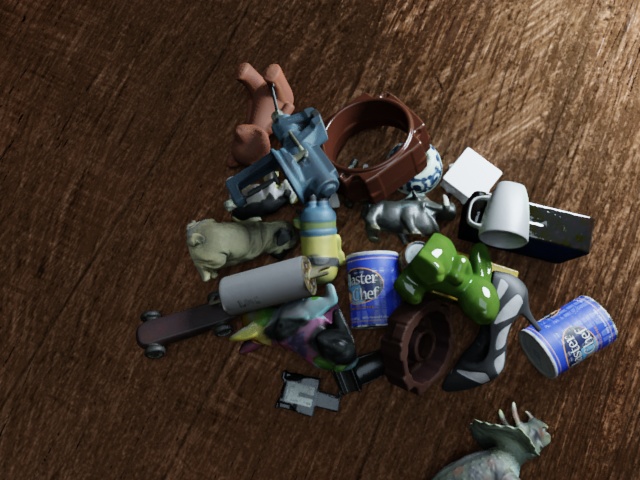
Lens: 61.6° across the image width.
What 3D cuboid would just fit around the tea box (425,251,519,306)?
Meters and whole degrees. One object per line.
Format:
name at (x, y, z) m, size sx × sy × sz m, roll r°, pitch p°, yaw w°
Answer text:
tea box at (0.289, 0.084, 1.059) m, size 0.170 × 0.068 × 0.098 m, roll 17°, pitch 79°, yaw 4°

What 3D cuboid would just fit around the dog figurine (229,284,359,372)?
dog figurine at (-0.054, 0.183, 1.013) m, size 0.219 × 0.108 × 0.192 m, roll -20°, pitch 59°, yaw 0°

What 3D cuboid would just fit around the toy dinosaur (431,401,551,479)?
toy dinosaur at (0.264, 0.459, 0.959) m, size 0.405 × 0.131 × 0.192 m, roll -36°, pitch 68°, yaw -3°

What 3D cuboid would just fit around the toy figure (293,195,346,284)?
toy figure at (-0.006, -0.003, 1.051) m, size 0.082 × 0.089 × 0.180 m, roll 4°, pitch 102°, yaw 35°

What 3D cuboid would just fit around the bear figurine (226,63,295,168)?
bear figurine at (-0.137, -0.246, 1.104) m, size 0.120 × 0.131 × 0.196 m, roll 18°, pitch 72°, yaw 34°

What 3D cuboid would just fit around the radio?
radio at (0.392, -0.021, 1.049) m, size 0.230 × 0.131 × 0.073 m, roll 15°, pitch 78°, yaw 4°

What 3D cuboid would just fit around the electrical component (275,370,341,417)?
electrical component at (-0.021, 0.294, 1.022) m, size 0.119 × 0.047 × 0.075 m, roll 9°, pitch 78°, yaw 1°

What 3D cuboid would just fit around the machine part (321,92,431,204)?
machine part at (0.099, -0.187, 1.066) m, size 0.201 × 0.087 × 0.202 m, roll -35°, pitch 56°, yaw -2°

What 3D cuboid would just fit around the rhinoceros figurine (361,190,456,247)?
rhinoceros figurine at (0.178, -0.047, 1.088) m, size 0.190 × 0.073 × 0.112 m, roll 1°, pitch 64°, yaw 4°

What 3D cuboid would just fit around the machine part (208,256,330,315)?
machine part at (-0.097, 0.086, 0.996) m, size 0.243 × 0.079 × 0.079 m, roll -15°, pitch 78°, yaw 13°

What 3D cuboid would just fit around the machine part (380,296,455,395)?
machine part at (0.181, 0.190, 0.990) m, size 0.056 × 0.179 × 0.179 m, roll 10°, pitch 74°, yaw 44°

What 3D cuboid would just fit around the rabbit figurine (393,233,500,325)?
rabbit figurine at (0.238, 0.075, 0.939) m, size 0.170 × 0.121 × 0.159 m, roll 40°, pitch 44°, yaw 9°

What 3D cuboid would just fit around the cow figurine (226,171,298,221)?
cow figurine at (-0.101, -0.088, 1.095) m, size 0.167 × 0.068 × 0.098 m, roll -7°, pitch 83°, yaw 2°

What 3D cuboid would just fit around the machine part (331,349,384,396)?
machine part at (0.090, 0.244, 1.040) m, size 0.139 × 0.039 × 0.084 m, roll -18°, pitch 74°, yaw -2°

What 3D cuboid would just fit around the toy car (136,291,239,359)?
toy car at (-0.257, 0.164, 1.048) m, size 0.202 × 0.053 × 0.089 m, roll -17°, pitch 58°, yaw -5°

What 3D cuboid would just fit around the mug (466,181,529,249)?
mug at (0.318, -0.050, 0.953) m, size 0.110 × 0.080 × 0.107 m, roll 13°, pitch 69°, yaw 11°

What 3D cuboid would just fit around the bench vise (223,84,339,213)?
bench vise at (-0.083, -0.140, 1.002) m, size 0.241 × 0.128 × 0.224 m, roll -32°, pitch 73°, yaw -1°

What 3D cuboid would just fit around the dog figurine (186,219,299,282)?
dog figurine at (-0.144, -0.004, 1.029) m, size 0.191 × 0.172 × 0.121 m, roll -16°, pitch 89°, yaw 4°

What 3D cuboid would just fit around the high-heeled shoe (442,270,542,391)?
high-heeled shoe at (0.288, 0.172, 0.993) m, size 0.249 × 0.086 × 0.145 m, roll -42°, pitch 97°, yaw 16°

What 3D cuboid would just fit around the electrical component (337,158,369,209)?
electrical component at (0.074, -0.116, 1.111) m, size 0.078 × 0.045 × 0.102 m, roll 35°, pitch 73°, yaw 6°
